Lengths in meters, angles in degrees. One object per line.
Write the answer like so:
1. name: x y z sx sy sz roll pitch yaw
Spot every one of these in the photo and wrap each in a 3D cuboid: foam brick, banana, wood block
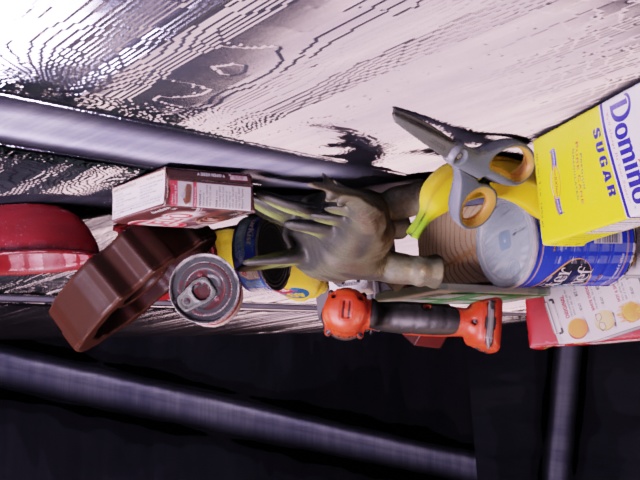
1. foam brick: 0.121 0.088 1.304 0.051 0.053 0.078 11 -157 -42
2. banana: 0.153 -0.044 0.954 0.197 0.070 0.037 -5 -146 -37
3. wood block: 0.184 0.019 1.302 0.091 0.090 0.206 -5 172 16

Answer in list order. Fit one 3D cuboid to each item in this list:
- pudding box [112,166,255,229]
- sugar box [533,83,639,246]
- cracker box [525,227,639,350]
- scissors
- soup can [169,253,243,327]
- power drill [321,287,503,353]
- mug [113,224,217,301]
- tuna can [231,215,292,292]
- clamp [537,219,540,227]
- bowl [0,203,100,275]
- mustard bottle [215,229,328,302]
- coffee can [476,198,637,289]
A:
1. pudding box: -0.124 -0.036 0.956 0.089 0.039 0.114 2 170 -34
2. sugar box: 0.221 -0.053 0.808 0.048 0.093 0.176 -2 171 -13
3. cracker box: 0.351 0.039 1.255 0.214 0.164 0.072 -8 169 27
4. scissors: 0.103 -0.052 0.853 0.201 0.096 0.016 2 -147 -45
5. soup can: -0.112 0.052 1.065 0.068 0.068 0.102 -4 173 -2
6. power drill: 0.094 0.087 1.137 0.187 0.057 0.184 3 174 2
7. mug: -0.172 0.023 1.193 0.117 0.081 0.093 -4 172 4
8. tuna can: -0.063 0.015 1.170 0.034 0.086 0.086 -6 172 23
9. clamp: 0.345 -0.034 1.079 0.209 0.036 0.165 -1 172 -42
10. bowl: -0.293 -0.001 1.059 0.162 0.055 0.162 -4 172 -1
11. mustard bottle: -0.052 0.037 1.308 0.096 0.058 0.191 4 169 39
12. coffee can: 0.256 0.001 1.163 0.140 0.103 0.103 0 171 -27
